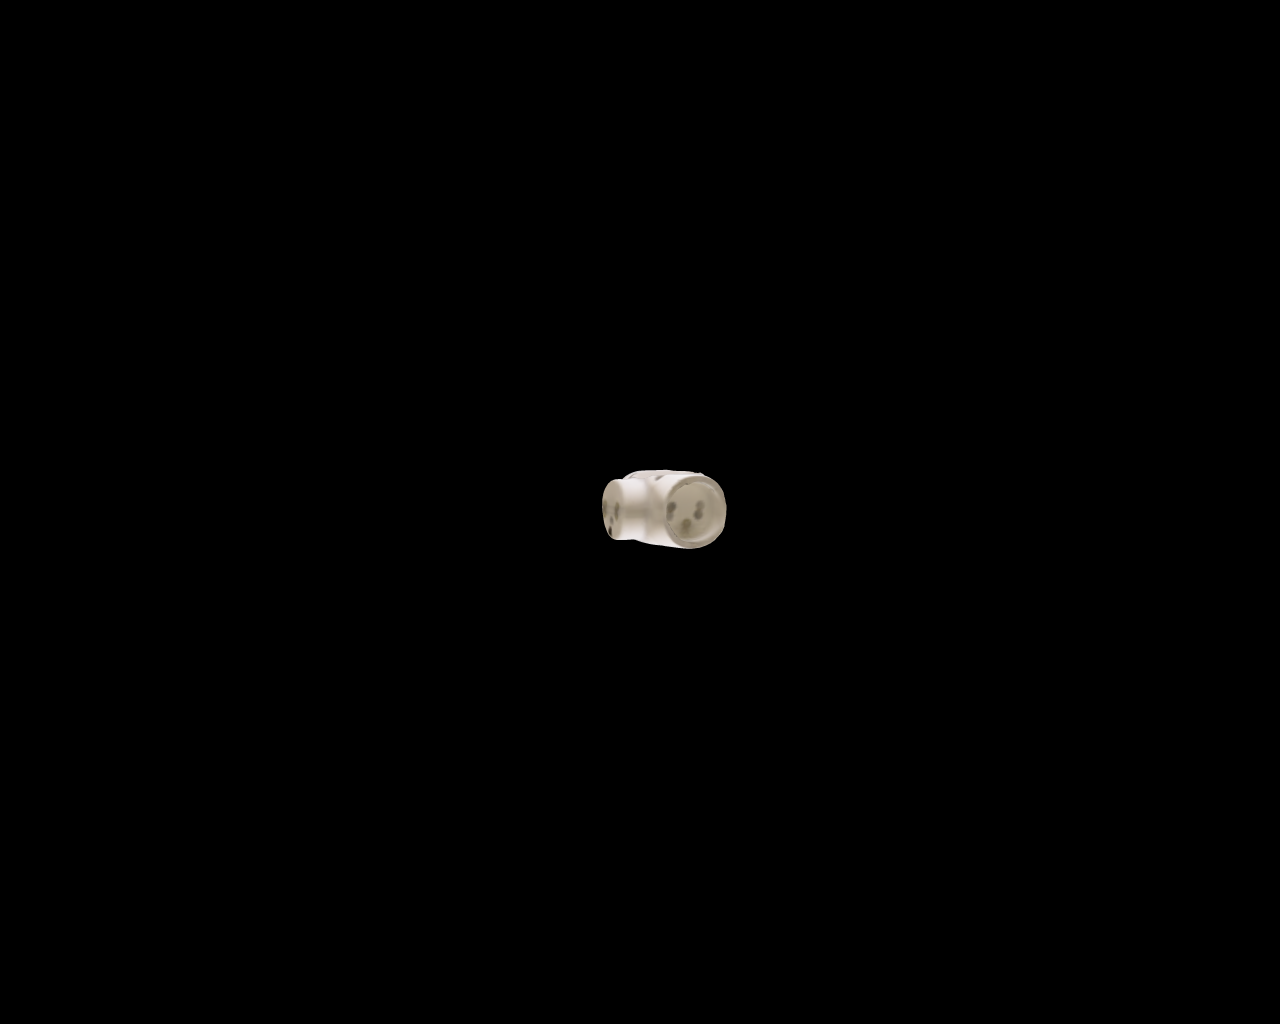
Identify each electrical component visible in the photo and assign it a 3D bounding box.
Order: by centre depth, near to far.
[{"bbox_3d":[0.001,-0.003,0.650,0.079,0.044,0.077,-2,5,-24],"label":"electrical component"}]
